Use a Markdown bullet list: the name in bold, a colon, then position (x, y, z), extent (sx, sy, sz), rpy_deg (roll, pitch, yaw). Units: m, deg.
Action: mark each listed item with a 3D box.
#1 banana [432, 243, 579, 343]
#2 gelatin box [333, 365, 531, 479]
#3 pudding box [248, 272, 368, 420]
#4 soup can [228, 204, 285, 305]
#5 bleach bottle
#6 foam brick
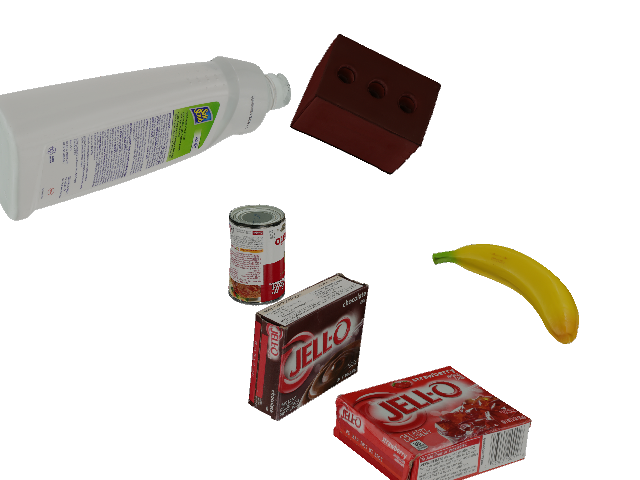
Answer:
- **banana**: position (0.197, 0.045, 1.055), extent (0.069, 0.037, 0.198), rpy_deg (-33, 36, -19)
- **gelatin box**: position (0.064, 0.107, 0.614), extent (0.089, 0.030, 0.073), rpy_deg (-9, 24, -33)
- **pudding box**: position (-0.010, 0.087, 0.899), extent (0.039, 0.090, 0.113), rpy_deg (24, 31, 30)
- **soup can**: position (-0.075, 0.016, 1.259), extent (0.068, 0.102, 0.068), rpy_deg (1, 23, -1)
- **bleach bottle**: position (-0.140, -0.094, 0.871), extent (0.250, 0.068, 0.103), rpy_deg (-17, -31, -28)
- **foam brick**: position (0.029, -0.089, 0.703), extent (0.078, 0.053, 0.051), rpy_deg (24, -24, -9)
